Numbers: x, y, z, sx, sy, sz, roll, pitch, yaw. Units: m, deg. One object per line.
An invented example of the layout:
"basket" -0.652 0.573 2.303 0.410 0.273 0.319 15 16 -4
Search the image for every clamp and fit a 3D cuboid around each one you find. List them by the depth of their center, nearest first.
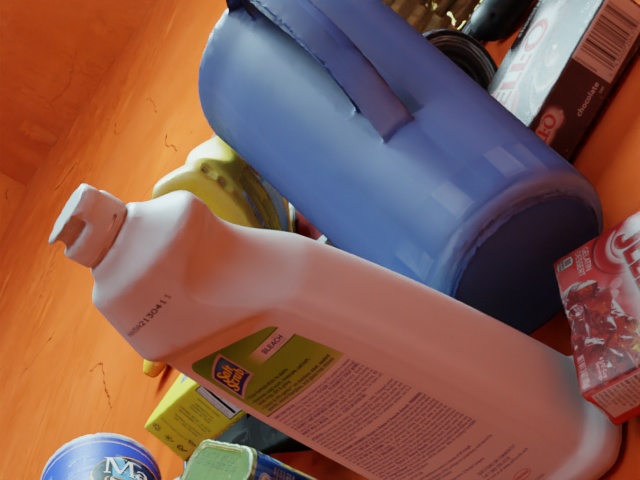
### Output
"clamp" 0.158 -0.196 0.711 0.172 0.039 0.120 -52 4 24

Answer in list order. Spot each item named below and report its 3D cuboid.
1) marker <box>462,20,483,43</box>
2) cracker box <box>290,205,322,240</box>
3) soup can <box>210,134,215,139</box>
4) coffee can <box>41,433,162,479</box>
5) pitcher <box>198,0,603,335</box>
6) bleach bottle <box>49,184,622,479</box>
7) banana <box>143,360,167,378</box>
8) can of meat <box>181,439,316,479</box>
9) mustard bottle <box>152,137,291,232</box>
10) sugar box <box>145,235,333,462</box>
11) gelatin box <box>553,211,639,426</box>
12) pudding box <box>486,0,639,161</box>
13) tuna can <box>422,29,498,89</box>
"marker" 0.104 -0.138 0.824 0.121 0.020 0.020 -54 20 15
"cracker box" -0.005 0.001 0.817 0.214 0.072 0.164 -45 24 38
"soup can" -0.104 -0.069 1.155 0.102 0.068 0.068 -58 20 8
"coffee can" -0.173 0.233 0.846 0.103 0.102 0.140 -56 20 11
"pitcher" 0.035 -0.055 0.587 0.243 0.149 0.145 48 130 43
"bleach bottle" 0.005 0.044 0.463 0.103 0.250 0.068 -46 24 34
"banana" -0.149 0.057 1.143 0.197 0.037 0.070 -80 10 -47
"can of meat" -0.031 0.160 0.634 0.102 0.083 0.057 -15 48 63
"mustard bottle" -0.056 -0.020 0.707 0.058 0.096 0.191 -28 12 11
"sugar box" -0.040 0.069 0.707 0.176 0.048 0.093 -46 8 37
"gelatin box" 0.144 0.026 0.464 0.073 0.030 0.089 -35 30 28
"pudding box" 0.140 -0.097 0.650 0.113 0.039 0.090 -58 19 3
"tuna can" 0.082 -0.098 0.722 0.034 0.086 0.086 -13 49 61
